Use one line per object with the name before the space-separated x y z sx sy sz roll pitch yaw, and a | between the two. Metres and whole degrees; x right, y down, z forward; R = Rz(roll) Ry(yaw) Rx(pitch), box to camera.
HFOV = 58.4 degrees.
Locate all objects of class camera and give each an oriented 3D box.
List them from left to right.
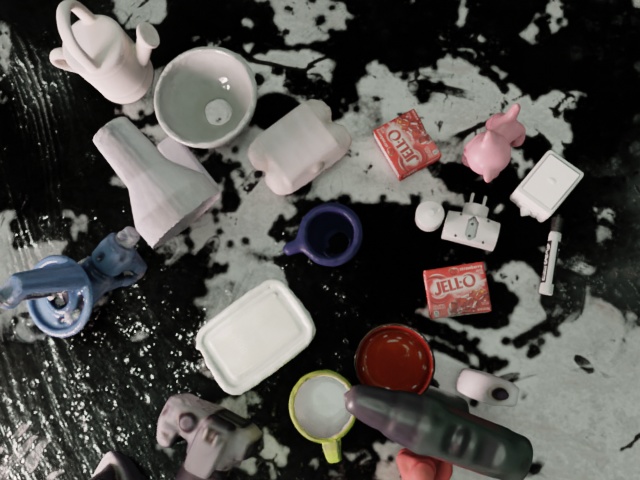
camera | -0.175 0.308 0.817 0.143 0.101 0.137 23 84 10

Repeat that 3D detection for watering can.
watering can | -0.337 -0.300 0.890 0.173 0.194 0.101 -29 78 2

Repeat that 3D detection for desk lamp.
desk lamp | -0.228 -0.083 0.831 0.118 0.213 0.203 -40 78 -1

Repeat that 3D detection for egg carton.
egg carton | -0.031 -0.143 0.890 0.150 0.069 0.107 -38 78 0

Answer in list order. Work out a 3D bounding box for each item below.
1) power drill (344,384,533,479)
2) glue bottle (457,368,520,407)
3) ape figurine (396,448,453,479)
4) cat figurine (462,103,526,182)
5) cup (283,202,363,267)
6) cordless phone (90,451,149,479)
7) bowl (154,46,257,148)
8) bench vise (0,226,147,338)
power drill | 0.145 0.235 0.735 0.229 0.208 0.076 18 83 10
glue bottle | 0.226 0.196 0.750 0.078 0.173 0.037 12 82 9
ape figurine | 0.140 0.317 0.782 0.077 0.092 0.076 28 85 11
cat figurine | 0.253 -0.141 0.830 0.067 0.118 0.128 33 86 11
cup | 0.008 0.003 0.848 0.117 0.095 0.091 -20 79 3
cordless phone | -0.320 0.380 0.780 0.094 0.185 0.148 23 84 10
bowl | -0.174 -0.218 0.917 0.167 0.075 0.167 -1 81 7
bench vise | -0.365 0.048 0.823 0.121 0.220 0.207 30 85 11
